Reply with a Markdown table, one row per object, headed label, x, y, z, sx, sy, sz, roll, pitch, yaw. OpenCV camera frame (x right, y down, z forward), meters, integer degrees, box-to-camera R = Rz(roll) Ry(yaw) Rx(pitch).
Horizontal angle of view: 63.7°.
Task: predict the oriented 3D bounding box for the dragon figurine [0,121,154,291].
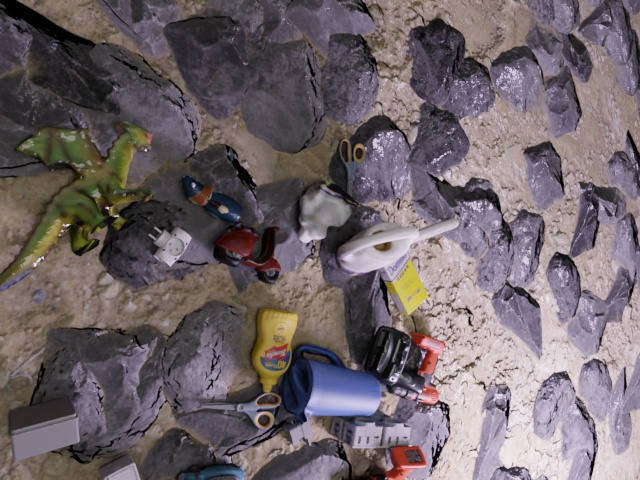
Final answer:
| label | x | y | z | sx | sy | sz | roll | pitch | yaw |
| --- | --- | --- | --- | --- | --- | --- | --- | --- | --- |
| dragon figurine | -0.491 | -0.105 | 1.006 | 0.416 | 0.120 | 0.243 | -35 | 89 | -30 |

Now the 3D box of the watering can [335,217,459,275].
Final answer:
| label | x | y | z | sx | sy | sz | roll | pitch | yaw |
| --- | --- | --- | --- | --- | --- | --- | --- | --- | --- |
| watering can | 0.181 | 0.010 | 1.335 | 0.349 | 0.221 | 0.105 | -10 | 77 | -32 |

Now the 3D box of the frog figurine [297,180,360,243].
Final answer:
| label | x | y | z | sx | sy | sz | roll | pitch | yaw |
| --- | --- | --- | --- | --- | --- | --- | --- | --- | --- |
| frog figurine | 0.004 | -0.066 | 1.312 | 0.136 | 0.125 | 0.157 | 18 | 116 | -39 |
